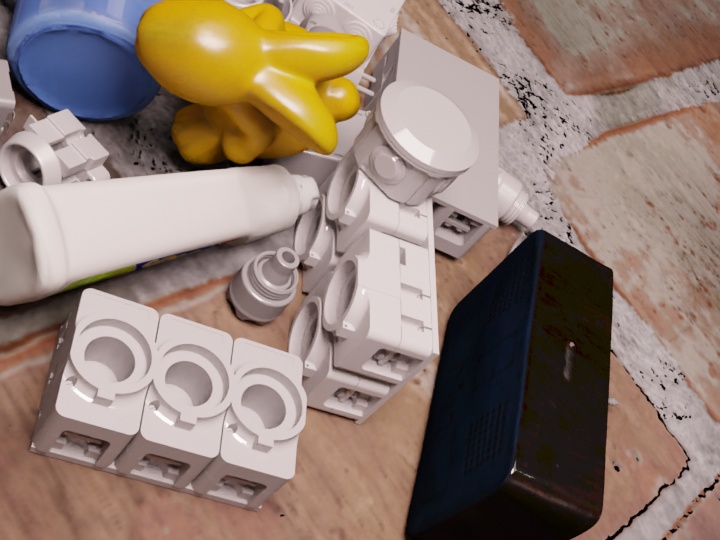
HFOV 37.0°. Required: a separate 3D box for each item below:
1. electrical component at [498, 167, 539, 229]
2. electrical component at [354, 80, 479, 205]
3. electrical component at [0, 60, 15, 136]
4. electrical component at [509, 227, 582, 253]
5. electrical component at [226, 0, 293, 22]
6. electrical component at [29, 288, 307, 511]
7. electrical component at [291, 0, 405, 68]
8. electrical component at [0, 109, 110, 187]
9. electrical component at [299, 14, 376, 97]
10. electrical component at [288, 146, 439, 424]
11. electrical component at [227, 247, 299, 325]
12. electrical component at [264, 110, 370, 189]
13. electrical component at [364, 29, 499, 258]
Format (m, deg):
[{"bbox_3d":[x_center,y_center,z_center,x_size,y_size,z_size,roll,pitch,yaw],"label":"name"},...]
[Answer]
[{"bbox_3d":[0.131,-0.061,0.961,0.062,0.043,0.043,35,44,-10],"label":"electrical component"},{"bbox_3d":[0.039,-0.090,0.759,0.080,0.051,0.080,19,49,-23],"label":"electrical component"},{"bbox_3d":[-0.270,-0.119,0.726,0.064,0.042,0.081,3,57,-38],"label":"electrical component"},{"bbox_3d":[0.157,-0.005,0.930,0.047,0.055,0.055,25,46,-12],"label":"electrical component"},{"bbox_3d":[-0.105,-0.212,0.913,0.099,0.064,0.099,10,51,-12],"label":"electrical component"},{"bbox_3d":[-0.114,0.080,0.667,0.150,0.061,0.089,20,48,-21],"label":"electrical component"},{"bbox_3d":[-0.010,-0.245,0.999,0.100,0.048,0.099,34,44,-9],"label":"electrical component"},{"bbox_3d":[-0.211,-0.075,0.731,0.066,0.048,0.055,47,36,4],"label":"electrical component"},{"bbox_3d":[-0.021,-0.175,0.940,0.079,0.044,0.077,22,47,-18],"label":"electrical component"},{"bbox_3d":[0.000,0.000,0.777,0.060,0.105,0.186,19,49,-22],"label":"electrical component"},{"bbox_3d":[-0.064,0.008,0.758,0.043,0.062,0.043,19,49,-23],"label":"electrical component"},{"bbox_3d":[-0.039,-0.096,0.860,0.096,0.061,0.061,12,51,-17],"label":"electrical component"},{"bbox_3d":[0.060,-0.109,0.936,0.105,0.060,0.186,23,47,-19],"label":"electrical component"}]
